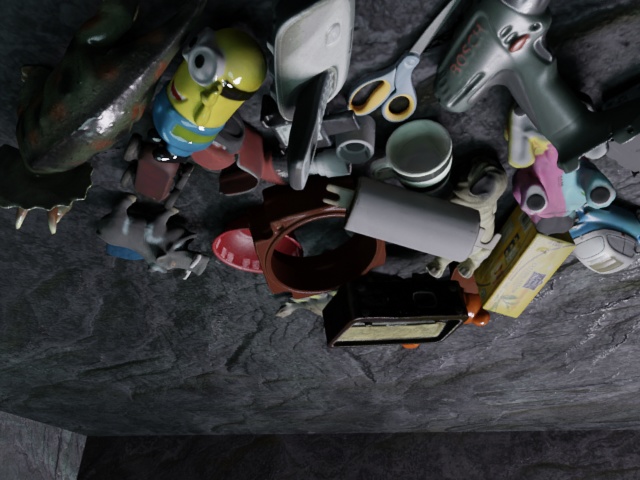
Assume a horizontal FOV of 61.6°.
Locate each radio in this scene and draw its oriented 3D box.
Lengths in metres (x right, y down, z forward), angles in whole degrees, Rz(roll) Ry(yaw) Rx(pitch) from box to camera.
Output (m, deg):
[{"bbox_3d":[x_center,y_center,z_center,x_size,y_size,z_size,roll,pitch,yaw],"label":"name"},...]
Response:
[{"bbox_3d":[0.130,0.127,0.924,0.230,0.073,0.131,0,150,-19],"label":"radio"}]

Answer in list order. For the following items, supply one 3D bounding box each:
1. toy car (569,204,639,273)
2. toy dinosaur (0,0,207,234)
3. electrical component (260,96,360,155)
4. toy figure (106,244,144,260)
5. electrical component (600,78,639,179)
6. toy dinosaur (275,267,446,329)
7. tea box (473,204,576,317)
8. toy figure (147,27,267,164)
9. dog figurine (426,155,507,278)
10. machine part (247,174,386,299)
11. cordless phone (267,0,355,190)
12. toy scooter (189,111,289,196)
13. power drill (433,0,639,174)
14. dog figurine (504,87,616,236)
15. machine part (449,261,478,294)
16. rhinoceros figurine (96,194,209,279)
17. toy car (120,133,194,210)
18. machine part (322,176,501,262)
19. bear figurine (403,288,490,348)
[{"bbox_3d":[0.458,-0.001,0.867,0.161,0.103,0.109,18,146,-28],"label":"toy car"},{"bbox_3d":[-0.262,-0.140,0.594,0.131,0.192,0.405,25,145,-37],"label":"toy dinosaur"},{"bbox_3d":[-0.010,-0.156,0.686,0.119,0.048,0.074,-11,148,21],"label":"electrical component"},{"bbox_3d":[-0.314,0.014,0.997,0.154,0.064,0.057,9,112,-20],"label":"toy figure"},{"bbox_3d":[0.410,-0.144,0.665,0.134,0.058,0.115,22,143,-31],"label":"electrical component"},{"bbox_3d":[0.069,0.105,1.067,0.472,0.105,0.198,-18,144,38],"label":"toy dinosaur"},{"bbox_3d":[0.322,0.031,0.866,0.068,0.098,0.169,15,130,-8],"label":"tea box"},{"bbox_3d":[-0.130,-0.158,0.599,0.089,0.082,0.180,-30,170,-47],"label":"toy figure"},{"bbox_3d":[0.246,-0.043,0.830,0.172,0.121,0.190,-15,149,-45],"label":"dog figurine"},{"bbox_3d":[-0.002,-0.003,0.847,0.201,0.087,0.200,-16,138,-4],"label":"machine part"},{"bbox_3d":[-0.017,-0.157,0.551,0.089,0.184,0.146,7,150,2],"label":"cordless phone"},{"bbox_3d":[-0.127,-0.113,0.748,0.135,0.075,0.183,-19,146,42],"label":"toy scooter"},{"bbox_3d":[0.230,-0.175,0.534,0.207,0.086,0.232,38,148,-5],"label":"power drill"},{"bbox_3d":[0.306,-0.098,0.719,0.109,0.191,0.219,-11,-178,17],"label":"dog figurine"},{"bbox_3d":[0.327,0.047,1.006,0.179,0.056,0.179,3,149,2],"label":"machine part"},{"bbox_3d":[-0.280,0.000,0.918,0.190,0.112,0.073,25,142,-20],"label":"rhinoceros figurine"},{"bbox_3d":[-0.235,-0.096,0.769,0.089,0.053,0.202,26,164,-15],"label":"toy car"},{"bbox_3d":[0.122,-0.028,0.722,0.243,0.079,0.079,16,149,-4],"label":"machine part"},{"bbox_3d":[0.255,0.148,1.133,0.196,0.120,0.131,-11,152,12],"label":"bear figurine"}]
